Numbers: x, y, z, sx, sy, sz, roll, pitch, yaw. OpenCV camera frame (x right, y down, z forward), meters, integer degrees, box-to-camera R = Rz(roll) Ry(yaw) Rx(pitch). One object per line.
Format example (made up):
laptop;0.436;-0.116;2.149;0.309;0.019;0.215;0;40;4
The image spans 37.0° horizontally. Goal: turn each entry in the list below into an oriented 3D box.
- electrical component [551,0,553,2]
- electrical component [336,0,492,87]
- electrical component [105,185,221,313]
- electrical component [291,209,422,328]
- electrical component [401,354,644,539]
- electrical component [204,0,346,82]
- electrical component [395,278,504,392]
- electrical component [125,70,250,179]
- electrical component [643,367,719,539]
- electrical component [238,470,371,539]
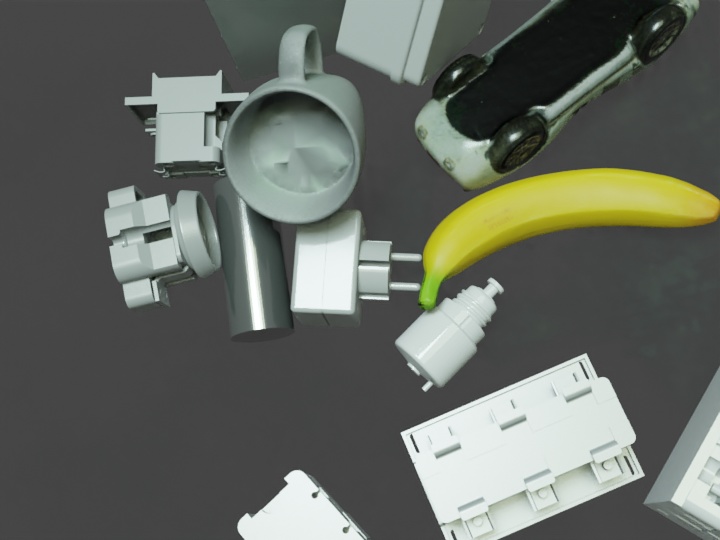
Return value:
electrical component;0.114;-0.236;0.708;0.096;0.061;0.061;39;83;12
electrical component;0.041;-0.172;0.668;0.057;0.078;0.113;27;40;14
electrical component;-0.122;-0.018;0.680;0.057;0.058;0.078;-14;76;5
electrical component;0.000;0.000;0.669;0.077;0.047;0.065;2;77;5
electrical component;0.095;0.106;0.627;0.121;0.063;0.078;-23;76;-1
electrical component;-0.052;-0.185;0.665;0.089;0.150;0.061;-17;76;1
electrical component;0.057;0.036;0.659;0.040;0.040;0.078;44;83;13
electrical component;-0.109;-0.093;0.704;0.081;0.042;0.063;-1;78;5
electrical component;0.231;0.083;0.607;0.062;0.089;0.150;30;81;11
electrical component;-0.021;0.166;0.626;0.050;0.055;0.089;-43;77;-6
